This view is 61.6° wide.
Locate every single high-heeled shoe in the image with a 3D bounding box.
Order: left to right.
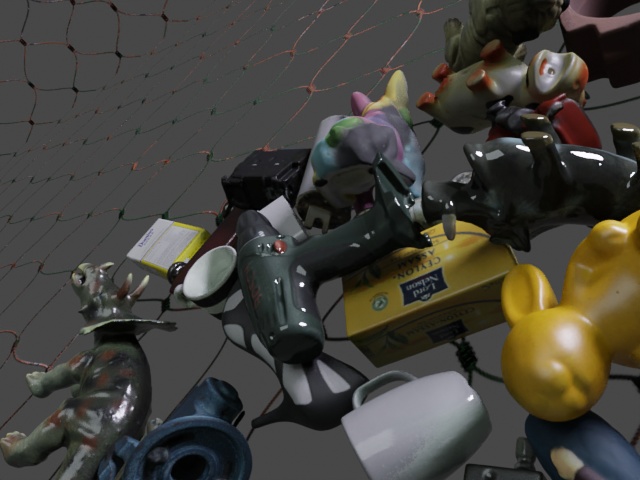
[{"bbox_3d":[-0.026,0.092,0.587,0.145,0.086,0.249,-31,45,21],"label":"high-heeled shoe"}]

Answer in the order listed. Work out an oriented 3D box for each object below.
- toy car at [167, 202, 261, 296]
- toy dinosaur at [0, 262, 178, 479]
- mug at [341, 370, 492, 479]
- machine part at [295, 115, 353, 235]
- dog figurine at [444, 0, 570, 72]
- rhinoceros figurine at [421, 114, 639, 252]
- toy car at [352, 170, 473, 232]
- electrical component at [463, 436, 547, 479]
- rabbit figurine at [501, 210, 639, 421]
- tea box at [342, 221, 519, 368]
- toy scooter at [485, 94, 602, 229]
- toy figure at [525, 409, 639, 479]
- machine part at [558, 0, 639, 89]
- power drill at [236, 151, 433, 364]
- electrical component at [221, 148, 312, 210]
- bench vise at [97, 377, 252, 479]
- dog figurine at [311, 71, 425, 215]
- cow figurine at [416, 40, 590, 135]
[{"bbox_3d":[-0.147,0.013,0.812,0.089,0.053,0.202,12,55,36],"label":"toy car"},{"bbox_3d":[-0.271,0.206,0.667,0.192,0.131,0.405,-31,42,11],"label":"toy dinosaur"},{"bbox_3d":[0.079,0.151,0.446,0.107,0.080,0.110,-27,29,-2],"label":"mug"},{"bbox_3d":[0.019,-0.100,0.767,0.079,0.079,0.243,-16,40,29],"label":"machine part"},{"bbox_3d":[0.222,-0.250,0.671,0.121,0.172,0.191,9,29,4],"label":"dog figurine"},{"bbox_3d":[0.181,-0.044,0.448,0.190,0.111,0.073,0,30,10],"label":"rhinoceros figurine"},{"bbox_3d":[0.116,-0.013,0.588,0.202,0.073,0.056,-20,36,25],"label":"toy car"},{"bbox_3d":[0.133,0.190,0.395,0.063,0.021,0.094,-8,46,37],"label":"electrical component"},{"bbox_3d":[0.192,0.052,0.377,0.173,0.121,0.162,-38,10,-9],"label":"rabbit figurine"},{"bbox_3d":[0.110,0.047,0.532,0.170,0.068,0.098,-25,38,17],"label":"tea box"},{"bbox_3d":[0.218,-0.093,0.532,0.075,0.135,0.184,-40,34,2],"label":"toy scooter"},{"bbox_3d":[0.197,0.162,0.336,0.064,0.057,0.155,-19,30,-13],"label":"toy figure"},{"bbox_3d":[0.390,-0.277,0.624,0.201,0.087,0.201,-16,43,30],"label":"machine part"},{"bbox_3d":[-0.001,-0.002,0.555,0.207,0.085,0.232,-28,40,13],"label":"power drill"},{"bbox_3d":[-0.068,-0.099,0.826,0.115,0.058,0.134,4,34,26],"label":"electrical component"},{"bbox_3d":[-0.147,0.247,0.495,0.223,0.128,0.241,-39,26,-8],"label":"bench vise"},{"bbox_3d":[0.066,-0.137,0.689,0.108,0.191,0.219,-23,53,32],"label":"dog figurine"},{"bbox_3d":[0.223,-0.169,0.637,0.195,0.127,0.085,-1,62,62],"label":"cow figurine"}]
